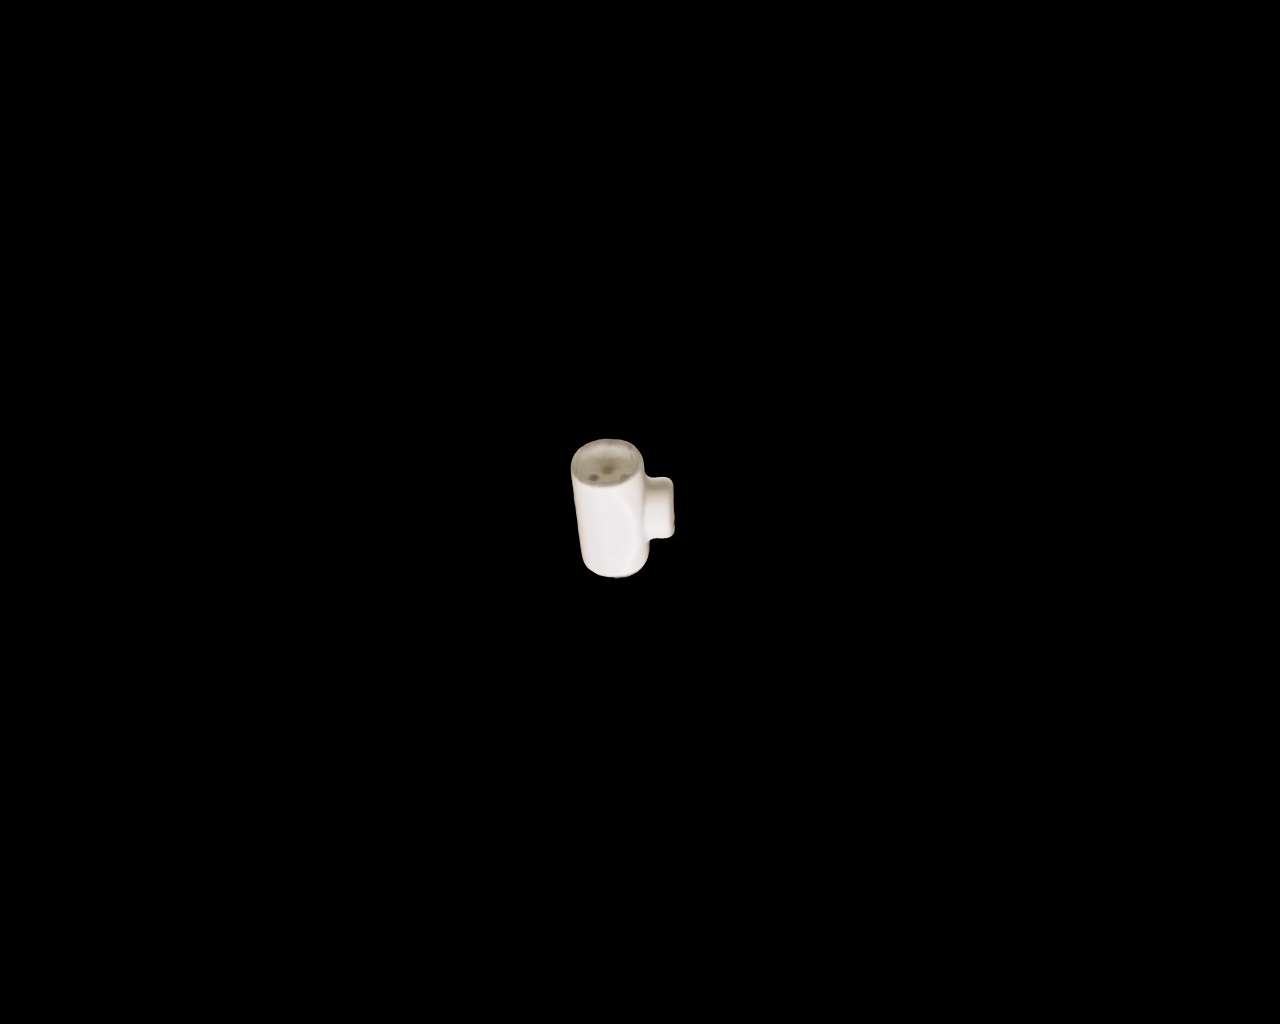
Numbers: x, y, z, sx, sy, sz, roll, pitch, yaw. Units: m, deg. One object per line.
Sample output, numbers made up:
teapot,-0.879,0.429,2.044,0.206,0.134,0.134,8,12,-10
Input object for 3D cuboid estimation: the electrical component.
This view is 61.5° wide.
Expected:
electrical component,0.001,-0.003,0.650,0.079,0.077,0.044,-2,43,2
